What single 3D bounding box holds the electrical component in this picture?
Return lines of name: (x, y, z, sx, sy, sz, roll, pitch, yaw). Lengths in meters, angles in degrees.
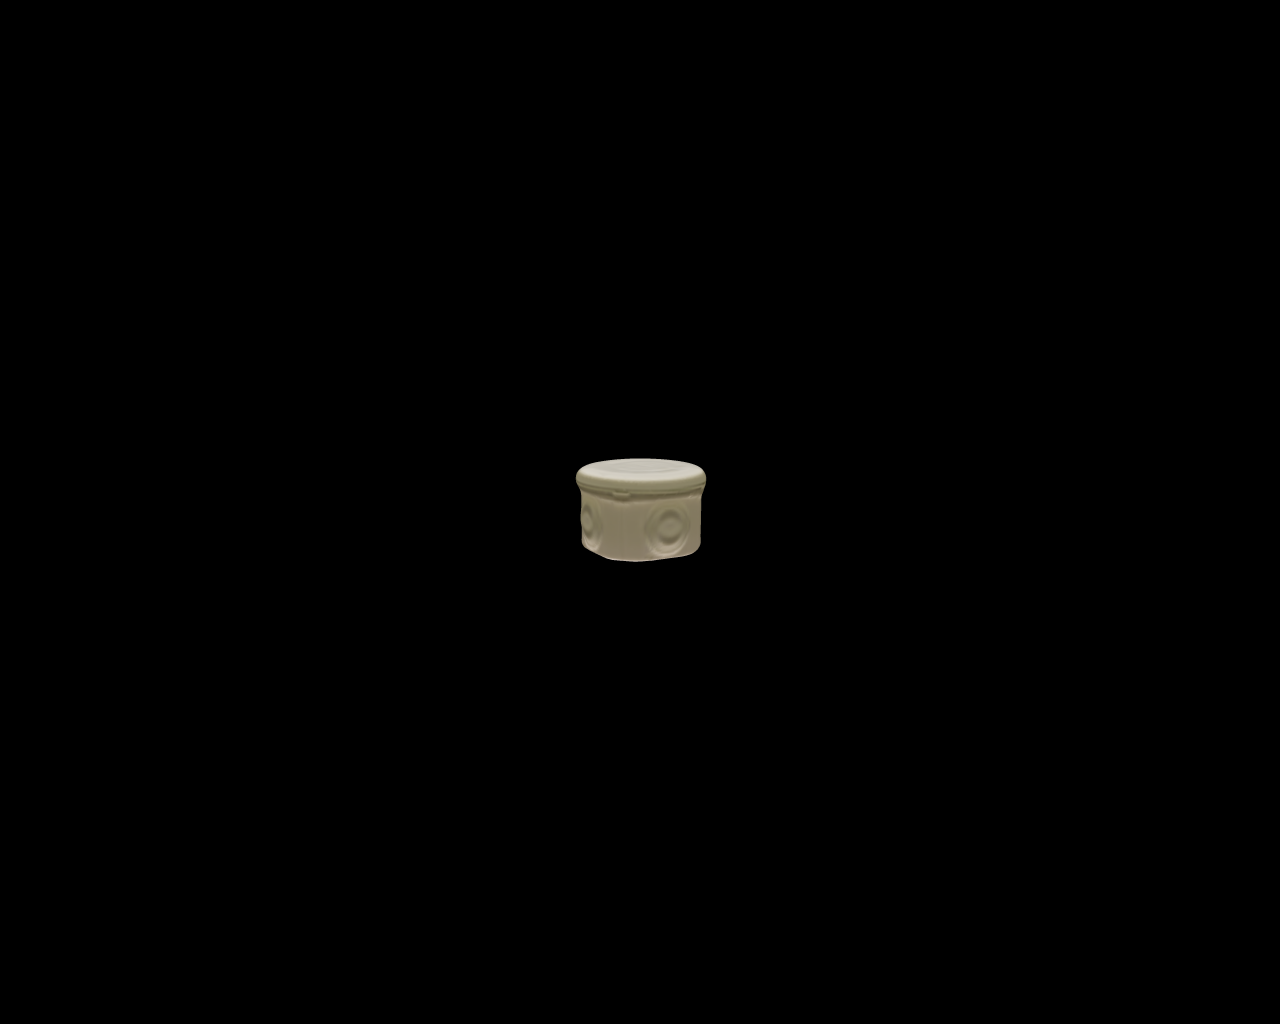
electrical component: (0.001, -0.003, 0.650, 0.080, 0.051, 0.080, 0, 12, 0)
